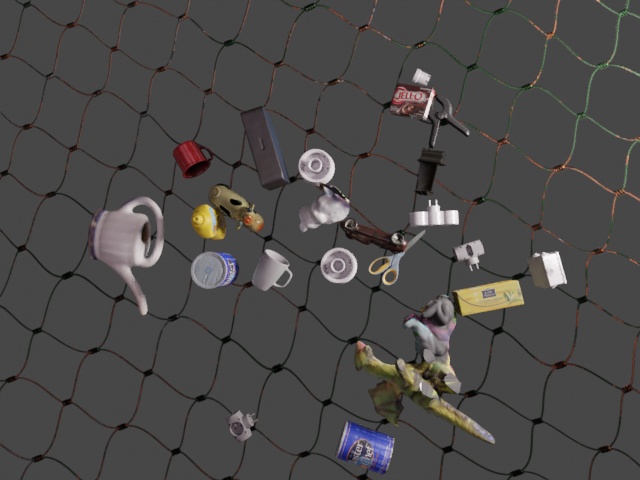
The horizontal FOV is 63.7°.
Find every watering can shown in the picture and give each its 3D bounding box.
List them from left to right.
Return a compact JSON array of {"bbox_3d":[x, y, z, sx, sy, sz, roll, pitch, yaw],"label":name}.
[{"bbox_3d":[-0.582,0.038,1.534,0.224,0.349,0.103,7,-4,7],"label":"watering can"}]

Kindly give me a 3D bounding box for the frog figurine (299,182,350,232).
[{"bbox_3d":[0.004,-0.074,1.476,0.123,0.158,0.138,37,15,3],"label":"frog figurine"}]

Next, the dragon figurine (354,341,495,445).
[{"bbox_3d":[0.247,0.429,1.396,0.124,0.412,0.238,-33,-12,-47],"label":"dragon figurine"}]
